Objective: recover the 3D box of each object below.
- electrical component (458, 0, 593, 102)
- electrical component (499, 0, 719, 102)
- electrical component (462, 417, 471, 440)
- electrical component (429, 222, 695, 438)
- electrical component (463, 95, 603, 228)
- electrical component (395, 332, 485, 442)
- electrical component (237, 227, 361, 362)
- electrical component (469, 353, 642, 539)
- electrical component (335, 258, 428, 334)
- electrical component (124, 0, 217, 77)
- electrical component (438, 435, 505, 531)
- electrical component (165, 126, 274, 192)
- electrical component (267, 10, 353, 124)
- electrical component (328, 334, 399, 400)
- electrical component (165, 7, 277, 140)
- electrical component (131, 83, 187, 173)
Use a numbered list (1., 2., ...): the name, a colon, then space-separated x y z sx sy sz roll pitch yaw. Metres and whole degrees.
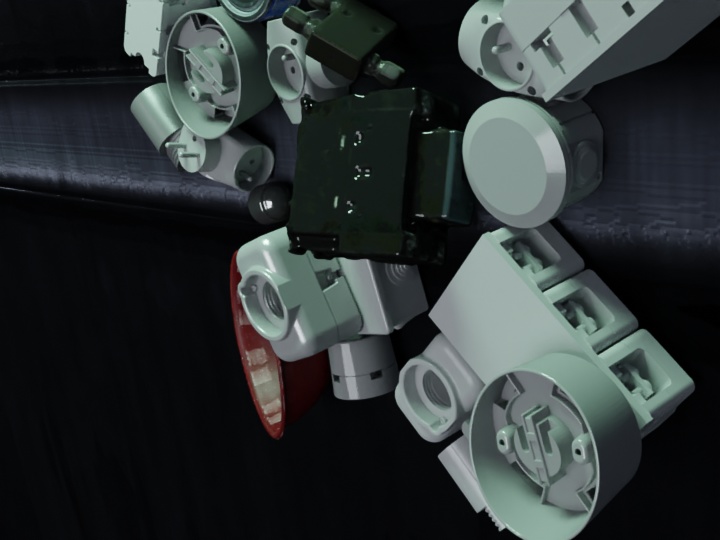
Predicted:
1. electrical component: 0.101 -0.147 0.629 0.077 0.044 0.079 30 130 38
2. electrical component: 0.160 -0.163 0.498 0.060 0.105 0.186 60 143 8
3. electrical component: 0.124 0.117 0.733 0.089 0.056 0.050 49 140 22
4. electrical component: 0.127 0.049 0.687 0.150 0.062 0.089 51 140 19
5. electrical component: 0.106 -0.070 0.659 0.080 0.051 0.080 27 128 40
6. electrical component: 0.069 0.080 0.778 0.053 0.059 0.095 53 141 17
7. electrical component: -0.049 0.017 0.804 0.054 0.059 0.095 -22 92 53
8. electrical component: 0.112 0.101 0.627 0.099 0.064 0.099 27 128 40
9. electrical component: 0.000 0.000 0.828 0.100 0.048 0.099 -3 106 51
10. electrical component: -0.157 -0.216 0.899 0.050 0.056 0.089 42 137 29
11. electrical component: 0.099 0.159 0.797 0.081 0.043 0.043 54 142 16
12. electrical component: -0.126 -0.100 0.904 0.077 0.079 0.044 35 117 35
13. electrical component: -0.027 -0.150 0.785 0.079 0.044 0.077 3 111 50
14. electrical component: 0.002 0.072 0.861 0.055 0.055 0.047 2 106 50
15. electrical component: -0.114 -0.161 0.864 0.099 0.064 0.099 19 123 31
16. electrical component: -0.168 -0.124 0.971 0.081 0.043 0.043 54 142 15
